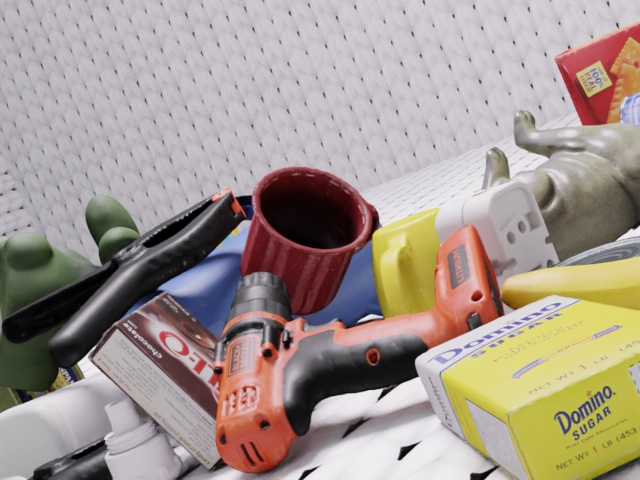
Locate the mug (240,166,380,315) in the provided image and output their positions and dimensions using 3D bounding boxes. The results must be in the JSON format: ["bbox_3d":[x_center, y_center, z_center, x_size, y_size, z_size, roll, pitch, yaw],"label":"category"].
[{"bbox_3d":[-0.005,0.001,0.830,0.117,0.093,0.082,-16,-36,-32],"label":"mug"}]

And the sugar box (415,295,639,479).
[{"bbox_3d":[0.110,0.066,0.512,0.093,0.048,0.176,-23,6,-7],"label":"sugar box"}]

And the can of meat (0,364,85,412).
[{"bbox_3d":[-0.262,0.145,0.980,0.058,0.102,0.083,-25,5,30],"label":"can of meat"}]

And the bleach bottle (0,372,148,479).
[{"bbox_3d":[-0.170,0.135,0.919,0.103,0.068,0.250,-21,3,34],"label":"bleach bottle"}]

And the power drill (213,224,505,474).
[{"bbox_3d":[0.022,0.056,0.681,0.188,0.057,0.184,-22,30,12],"label":"power drill"}]

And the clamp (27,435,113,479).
[{"bbox_3d":[-0.187,0.172,0.723,0.120,0.039,0.171,-15,1,20],"label":"clamp"}]

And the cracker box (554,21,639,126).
[{"bbox_3d":[0.370,-0.154,1.082,0.214,0.164,0.072,-19,8,34],"label":"cracker box"}]

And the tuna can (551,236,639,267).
[{"bbox_3d":[0.182,0.027,0.682,0.086,0.034,0.086,-22,5,2],"label":"tuna can"}]

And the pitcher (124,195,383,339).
[{"bbox_3d":[-0.062,0.049,0.914,0.149,0.145,0.242,-9,16,44],"label":"pitcher"}]

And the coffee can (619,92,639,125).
[{"bbox_3d":[0.355,-0.104,0.951,0.141,0.103,0.102,-18,6,38],"label":"coffee can"}]

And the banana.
[{"bbox_3d":[0.206,0.010,0.619,0.198,0.070,0.037,-28,-39,1],"label":"banana"}]

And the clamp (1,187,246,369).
[{"bbox_3d":[-0.151,0.026,0.833,0.209,0.036,0.165,-39,20,-29],"label":"clamp"}]

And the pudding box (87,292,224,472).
[{"bbox_3d":[-0.089,0.093,0.720,0.039,0.113,0.090,-51,-3,16],"label":"pudding box"}]

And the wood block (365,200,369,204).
[{"bbox_3d":[0.018,0.023,1.149,0.091,0.090,0.206,-22,5,11],"label":"wood block"}]

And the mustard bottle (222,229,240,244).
[{"bbox_3d":[-0.119,0.019,1.116,0.058,0.096,0.191,-22,5,17],"label":"mustard bottle"}]
